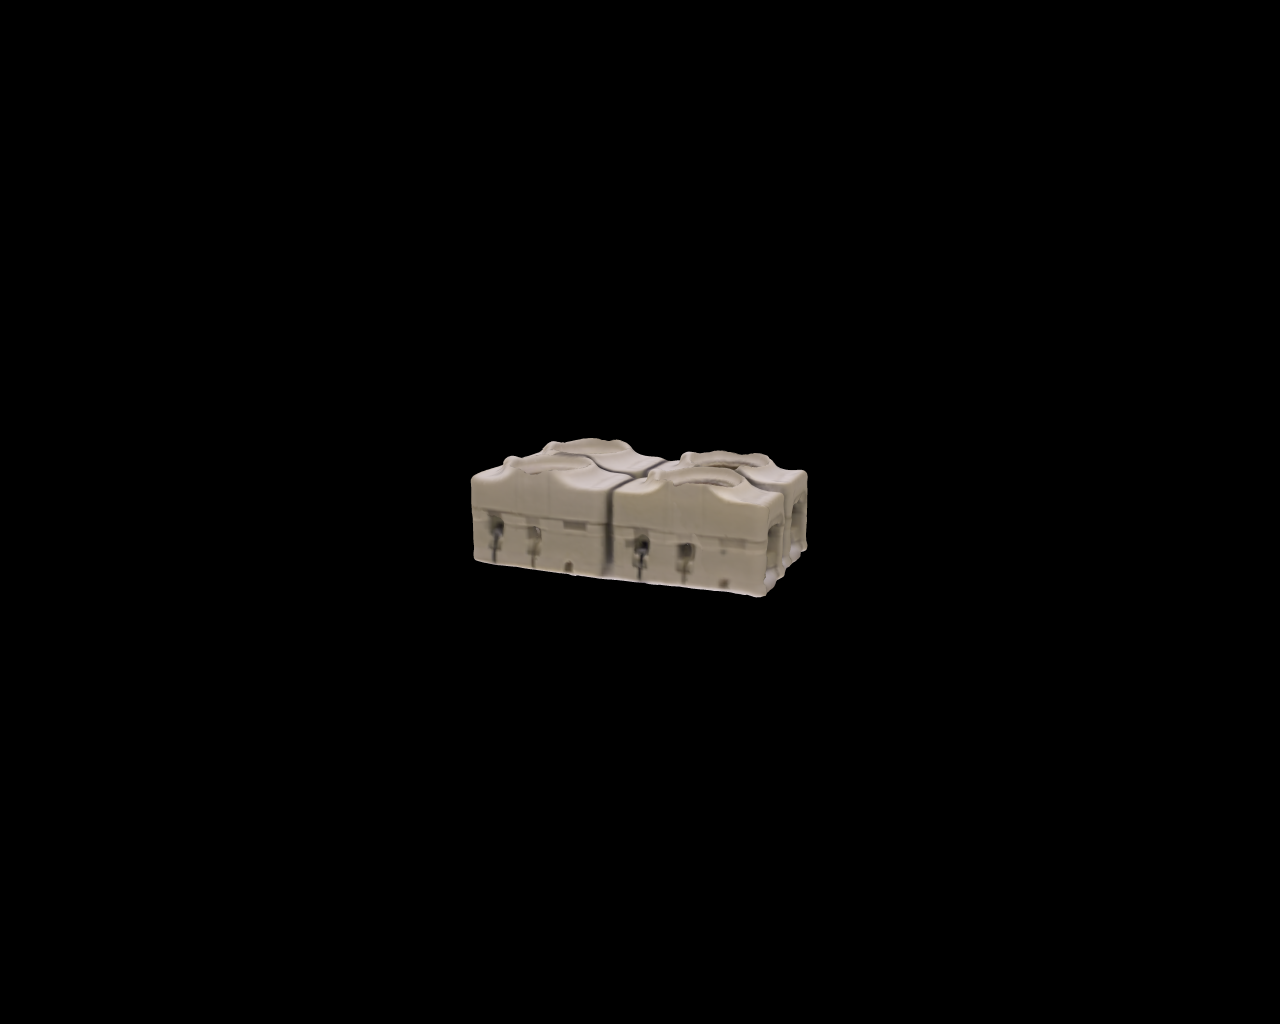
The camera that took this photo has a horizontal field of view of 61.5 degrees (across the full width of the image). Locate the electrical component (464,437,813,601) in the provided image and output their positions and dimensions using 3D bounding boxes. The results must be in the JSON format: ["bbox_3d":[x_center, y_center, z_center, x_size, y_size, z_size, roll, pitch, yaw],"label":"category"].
[{"bbox_3d":[0.001,-0.003,0.650,0.186,0.060,0.105,6,16,22],"label":"electrical component"}]
